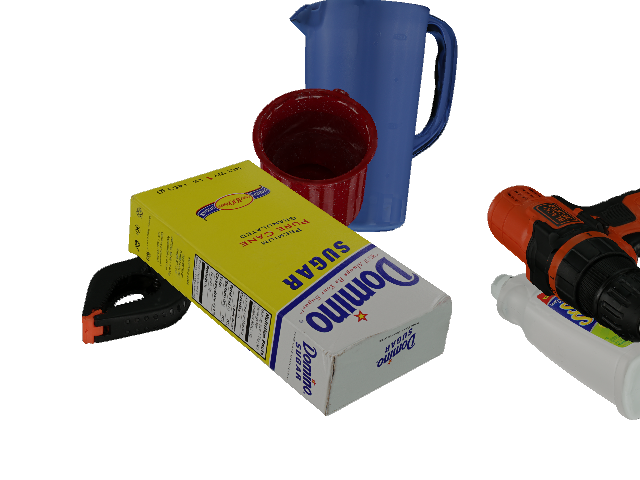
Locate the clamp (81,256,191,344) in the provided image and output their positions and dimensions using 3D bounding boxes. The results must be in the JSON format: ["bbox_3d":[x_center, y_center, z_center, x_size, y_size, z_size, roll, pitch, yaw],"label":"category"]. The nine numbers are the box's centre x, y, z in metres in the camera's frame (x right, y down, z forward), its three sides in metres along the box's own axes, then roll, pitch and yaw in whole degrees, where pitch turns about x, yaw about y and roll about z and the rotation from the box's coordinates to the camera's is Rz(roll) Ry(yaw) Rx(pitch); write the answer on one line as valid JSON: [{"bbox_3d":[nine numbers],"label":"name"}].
[{"bbox_3d":[-0.153,0.031,0.993,0.165,0.036,0.209,25,36,30],"label":"clamp"}]

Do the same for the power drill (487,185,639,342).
[{"bbox_3d":[0.233,0.000,0.731,0.187,0.057,0.185,-10,29,-18],"label":"power drill"}]

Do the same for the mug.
[{"bbox_3d":[-0.002,-0.065,0.827,0.093,0.117,0.081,14,-33,7],"label":"mug"}]

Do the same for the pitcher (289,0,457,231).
[{"bbox_3d":[0.054,-0.135,1.144,0.149,0.243,0.144,6,9,24],"label":"pitcher"}]

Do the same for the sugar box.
[{"bbox_3d":[-0.021,0.018,0.600,0.093,0.048,0.176,-22,41,-39],"label":"sugar box"}]

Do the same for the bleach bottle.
[{"bbox_3d":[0.248,0.087,1.046,0.102,0.068,0.251,-15,23,-25],"label":"bleach bottle"}]
